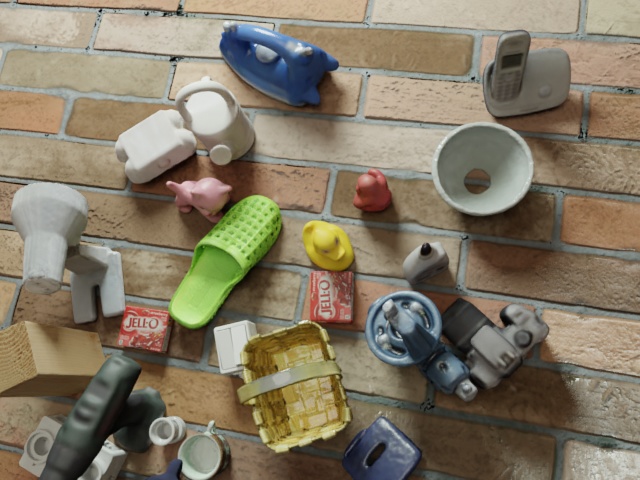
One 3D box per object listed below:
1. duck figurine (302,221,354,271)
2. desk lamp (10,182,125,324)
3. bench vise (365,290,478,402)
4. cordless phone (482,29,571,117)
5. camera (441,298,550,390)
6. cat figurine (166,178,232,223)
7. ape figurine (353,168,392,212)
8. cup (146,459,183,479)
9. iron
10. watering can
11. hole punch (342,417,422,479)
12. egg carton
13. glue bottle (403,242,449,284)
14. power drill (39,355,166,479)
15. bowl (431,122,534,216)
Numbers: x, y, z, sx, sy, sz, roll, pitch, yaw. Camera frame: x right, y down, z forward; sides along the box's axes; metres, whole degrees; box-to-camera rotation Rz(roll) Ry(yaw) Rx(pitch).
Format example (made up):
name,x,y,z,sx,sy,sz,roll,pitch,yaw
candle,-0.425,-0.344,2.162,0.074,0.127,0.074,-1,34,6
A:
name,x,y,z,sx,sy,sz,roll,pitch,yaw
duck figurine,0.009,0.004,0.990,0.077,0.086,0.104,-44,73,-3
desk lamp,-0.434,0.027,0.990,0.118,0.214,0.203,-14,74,6
bench vise,0.157,0.147,0.860,0.207,0.220,0.121,26,81,15
cordless phone,0.351,-0.289,0.956,0.147,0.185,0.094,-11,74,7
camera,0.264,0.145,0.905,0.143,0.101,0.136,-45,74,-3
cat figurine,-0.215,-0.081,1.031,0.127,0.118,0.067,16,79,13
ape figurine,0.087,-0.089,0.997,0.078,0.092,0.076,-42,73,-3
cup,-0.238,0.408,0.924,0.091,0.095,0.118,17,79,13
iron,-0.102,-0.354,1.069,0.257,0.141,0.119,24,81,14
watering can,-0.186,-0.217,1.021,0.101,0.194,0.172,-38,73,-1
hole punch,0.093,0.341,0.889,0.101,0.091,0.109,40,85,16
egg carton,-0.314,-0.178,1.097,0.150,0.069,0.107,-33,73,0
glue bottle,0.169,0.029,0.912,0.078,0.173,0.037,-24,73,3
power drill,-0.334,0.298,0.908,0.075,0.208,0.230,19,80,14
bowl,0.275,-0.113,0.982,0.167,0.075,0.167,-2,76,9
